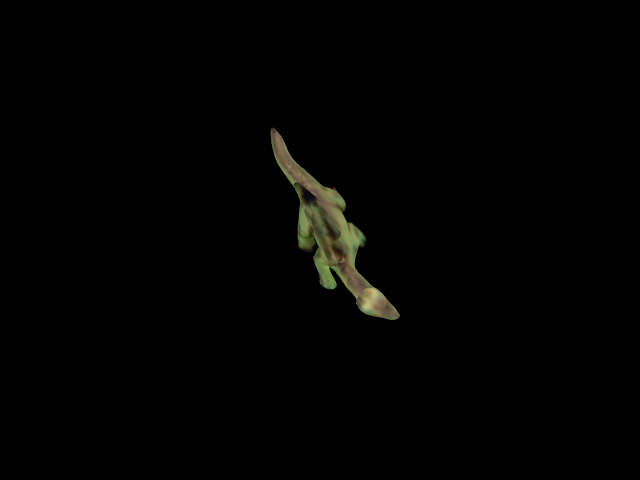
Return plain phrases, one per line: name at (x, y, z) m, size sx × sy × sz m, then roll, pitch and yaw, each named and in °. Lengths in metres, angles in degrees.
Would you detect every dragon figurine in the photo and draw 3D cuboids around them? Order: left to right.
dragon figurine at (0.003, -0.043, 0.850) m, size 0.122 × 0.412 × 0.241 m, roll -31°, pitch -7°, yaw -3°
